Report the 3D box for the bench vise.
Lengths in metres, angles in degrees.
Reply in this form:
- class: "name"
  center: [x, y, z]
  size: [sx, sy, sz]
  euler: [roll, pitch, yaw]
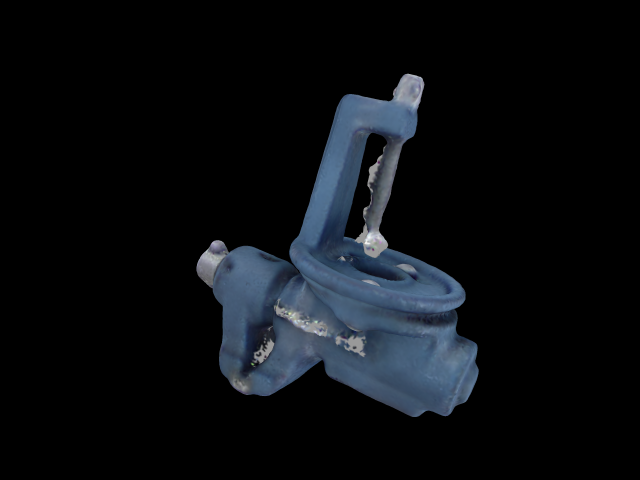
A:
- class: "bench vise"
  center: [0.002, 0.003, 0.388]
  size: [0.207, 0.220, 0.121]
  euler: [1, 7, 8]
